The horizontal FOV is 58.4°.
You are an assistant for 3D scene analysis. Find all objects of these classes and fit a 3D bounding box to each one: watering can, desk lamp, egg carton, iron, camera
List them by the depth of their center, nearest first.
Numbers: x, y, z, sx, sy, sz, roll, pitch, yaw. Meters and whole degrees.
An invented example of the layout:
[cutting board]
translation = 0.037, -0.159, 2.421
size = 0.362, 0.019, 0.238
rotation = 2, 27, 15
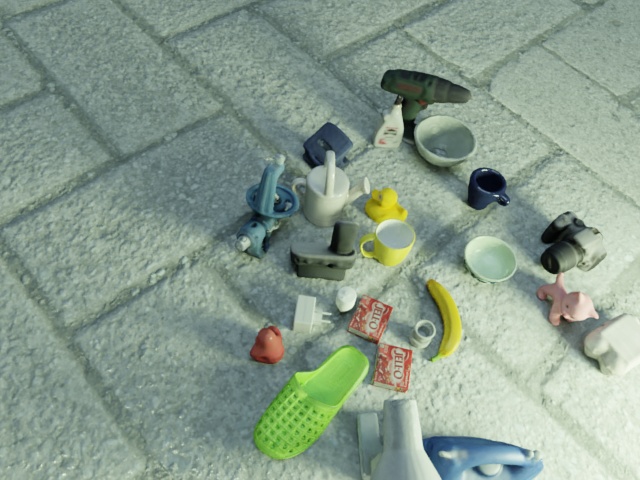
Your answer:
[desk lamp]
translation = 0.129, 0.371, 0.989
size = 0.118, 0.213, 0.203
rotation = 0, 56, -7
[iron]
translation = 0.308, 0.400, 1.036
size = 0.258, 0.141, 0.118
rotation = 0, 56, -7
[egg carton]
translation = 0.650, 0.226, 1.241
size = 0.150, 0.069, 0.107
rotation = -26, 63, -22
[watering can]
translation = 0.025, -0.127, 1.321
size = 0.173, 0.194, 0.100
rotation = -13, 59, -15
[camera]
translation = 0.585, 0.012, 1.357
size = 0.137, 0.101, 0.143
rotation = -24, 62, -21

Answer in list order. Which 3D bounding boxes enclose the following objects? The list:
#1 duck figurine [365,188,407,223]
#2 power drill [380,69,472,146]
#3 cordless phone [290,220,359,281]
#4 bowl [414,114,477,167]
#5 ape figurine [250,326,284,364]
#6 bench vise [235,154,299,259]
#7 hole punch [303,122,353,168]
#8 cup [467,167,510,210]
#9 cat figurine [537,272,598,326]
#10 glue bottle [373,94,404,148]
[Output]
[duck figurine]
translation = 0.164, -0.087, 1.378
size = 0.104, 0.086, 0.077
rotation = 25, 57, 10
[power drill]
translation = 0.260, -0.348, 1.492
size = 0.229, 0.208, 0.076
rotation = 25, 57, 9
[cordless phone]
translation = 0.011, 0.004, 1.237
size = 0.147, 0.185, 0.094
rotation = 1, 56, -6
[bowl]
translation = 0.324, -0.249, 1.515
size = 0.167, 0.075, 0.167
rotation = 4, 56, -5
[ape figurine]
translation = -0.106, 0.204, 1.144
size = 0.078, 0.092, 0.076
rotation = -30, 64, -24
[bench vise]
translation = -0.110, -0.070, 1.250
size = 0.121, 0.220, 0.207
rotation = 10, 56, 0
[hole punch]
translation = 0.019, -0.228, 1.451
size = 0.101, 0.091, 0.108
rotation = -33, 66, -25
[cup]
translation = 0.414, -0.110, 1.421
size = 0.092, 0.095, 0.117
rotation = -32, 65, -25
[cat figurine]
translation = 0.549, 0.132, 1.262
size = 0.067, 0.118, 0.127
rotation = -10, 58, -13
[glue bottle]
translation = 0.186, -0.308, 1.477
size = 0.078, 0.173, 0.037
rotation = -1, 56, -7
